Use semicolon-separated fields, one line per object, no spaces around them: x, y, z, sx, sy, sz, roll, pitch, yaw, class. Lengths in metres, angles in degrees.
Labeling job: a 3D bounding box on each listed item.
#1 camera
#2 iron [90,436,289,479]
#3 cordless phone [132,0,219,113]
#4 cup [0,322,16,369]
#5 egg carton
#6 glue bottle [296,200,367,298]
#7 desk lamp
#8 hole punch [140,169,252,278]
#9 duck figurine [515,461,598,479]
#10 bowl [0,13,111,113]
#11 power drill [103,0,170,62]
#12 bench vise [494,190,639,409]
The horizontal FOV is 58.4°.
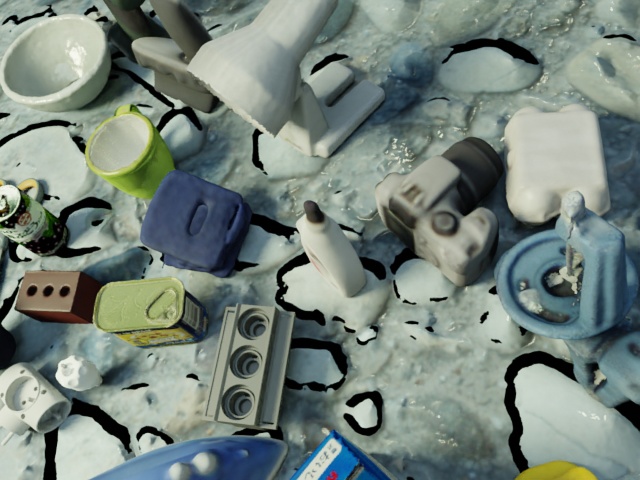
0.150;-0.047;0.635;0.137;0.101;0.143;-42;64;-10;camera
-0.161;0.244;0.535;0.258;0.142;0.118;-27;63;-2;iron
-0.194;-0.271;0.762;0.147;0.185;0.094;22;71;20;cordless phone
-0.408;0.108;0.675;0.091;0.095;0.117;-10;63;7;cup
0.264;-0.086;0.648;0.107;0.069;0.150;-1;65;11;egg carton
0.006;0.002;0.599;0.037;0.173;0.078;-43;64;-10;glue bottle
-0.034;-0.192;0.677;0.117;0.214;0.203;38;77;25;desk lamp
-0.145;-0.021;0.686;0.101;0.091;0.109;11;67;16;hole punch
0.203;0.238;0.497;0.104;0.086;0.077;-43;64;-10;duck figurine
-0.377;-0.248;0.850;0.167;0.075;0.167;-4;64;9;bowl
-0.307;-0.366;0.817;0.076;0.209;0.229;-44;65;-11;power drill
0.252;0.049;0.502;0.207;0.220;0.121;32;75;23;bench vise
